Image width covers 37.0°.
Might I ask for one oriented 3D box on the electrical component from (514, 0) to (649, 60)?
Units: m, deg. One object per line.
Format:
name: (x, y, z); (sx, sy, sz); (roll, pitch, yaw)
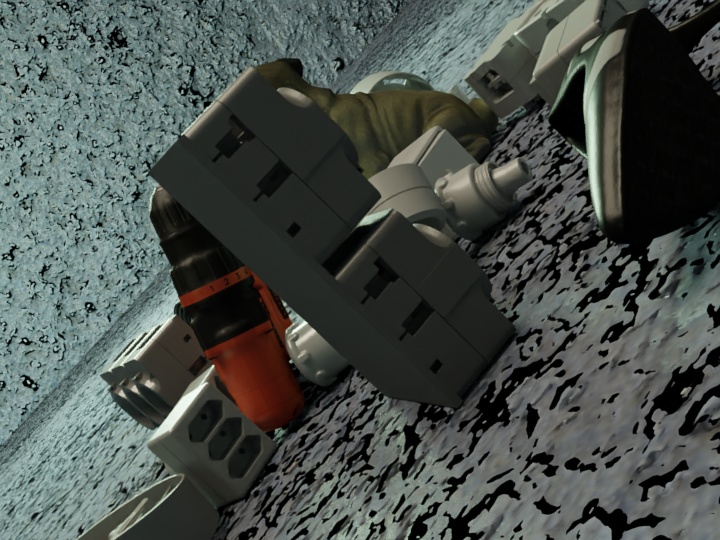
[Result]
electrical component: (0.175, -0.194, 0.839); (0.053, 0.059, 0.095); (-52, 13, -28)

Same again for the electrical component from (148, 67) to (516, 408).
electrical component: (-0.015, -0.015, 0.565); (0.060, 0.186, 0.105); (-49, 12, -15)

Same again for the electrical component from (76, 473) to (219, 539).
electrical component: (-0.139, 0.171, 0.673); (0.099, 0.064, 0.099); (-44, 11, 11)

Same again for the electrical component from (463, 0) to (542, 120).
electrical component: (0.140, -0.176, 0.912); (0.089, 0.056, 0.050); (-53, 13, -32)

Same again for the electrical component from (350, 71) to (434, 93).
electrical component: (0.036, -0.162, 1.141); (0.099, 0.099, 0.064); (-47, 18, -8)

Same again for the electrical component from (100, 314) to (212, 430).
electrical component: (-0.176, 0.103, 0.985); (0.061, 0.089, 0.150); (-51, 12, -25)

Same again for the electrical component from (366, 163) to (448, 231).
electrical component: (0.005, -0.030, 0.733); (0.052, 0.073, 0.138); (-15, -25, -28)

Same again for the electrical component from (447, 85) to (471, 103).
electrical component: (0.076, -0.131, 1.022); (0.081, 0.042, 0.064); (-50, 10, -25)

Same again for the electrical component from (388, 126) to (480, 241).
electrical component: (0.048, -0.052, 0.792); (0.061, 0.062, 0.096); (-35, 15, 43)

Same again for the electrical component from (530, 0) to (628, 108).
electrical component: (0.154, -0.135, 0.698); (0.061, 0.062, 0.096); (-39, 13, 32)

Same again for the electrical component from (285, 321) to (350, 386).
electrical component: (-0.016, 0.045, 0.730); (0.062, 0.048, 0.048); (-37, 13, 12)

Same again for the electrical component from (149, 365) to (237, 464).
electrical component: (-0.133, 0.129, 0.846); (0.076, 0.047, 0.083); (-39, 13, 33)

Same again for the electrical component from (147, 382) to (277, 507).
electrical component: (-0.108, 0.123, 0.727); (0.077, 0.066, 0.047); (-33, 17, 49)

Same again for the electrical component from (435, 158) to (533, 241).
electrical component: (0.084, -0.052, 0.709); (0.062, 0.048, 0.048); (-31, 17, 29)
